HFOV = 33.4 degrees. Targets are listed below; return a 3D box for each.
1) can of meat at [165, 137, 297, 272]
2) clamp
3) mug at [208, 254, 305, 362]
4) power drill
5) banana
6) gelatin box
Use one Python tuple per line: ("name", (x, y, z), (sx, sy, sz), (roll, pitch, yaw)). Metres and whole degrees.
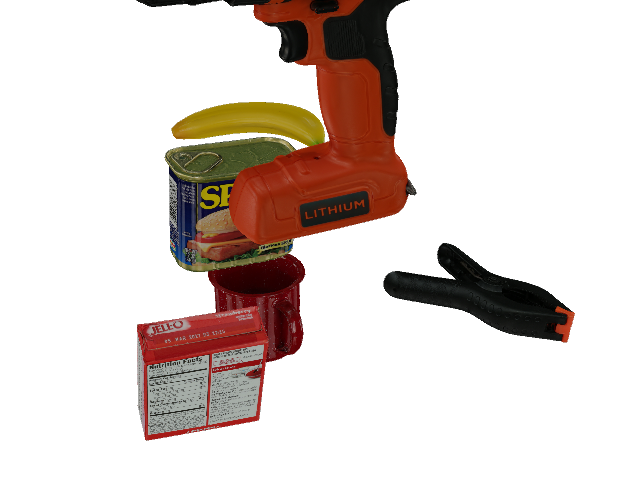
("can of meat", (-0.068, -0.028, 0.832), (0.102, 0.084, 0.057), (-9, 31, -22))
("clamp", (0.156, 0.047, 0.997), (0.172, 0.039, 0.120), (20, 32, 19))
("mug", (-0.053, 0.069, 1.029), (0.093, 0.081, 0.117), (-20, 34, -33))
("power drill", (-0.015, -0.091, 0.574), (0.184, 0.188, 0.057), (-12, 37, -17))
("banana", (-0.076, -0.137, 1.259), (0.198, 0.037, 0.069), (8, 40, 18))
("gelatin box", (-0.072, 0.080, 0.639), (0.073, 0.030, 0.089), (-8, -40, -15))
